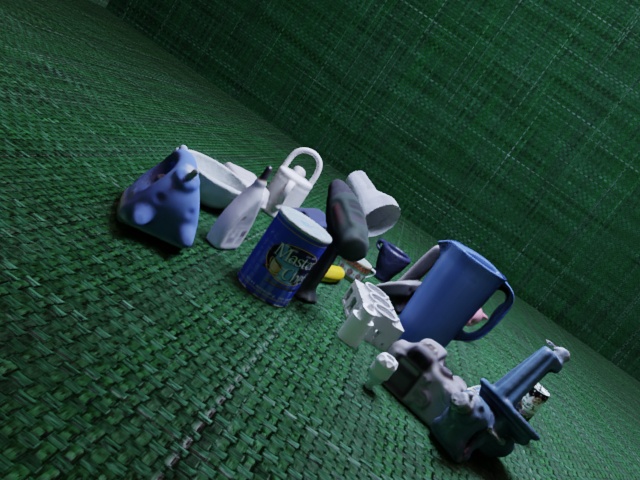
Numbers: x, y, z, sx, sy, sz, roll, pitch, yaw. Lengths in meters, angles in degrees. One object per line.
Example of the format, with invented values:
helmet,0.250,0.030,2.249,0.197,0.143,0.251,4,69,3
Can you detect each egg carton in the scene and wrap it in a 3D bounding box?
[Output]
egg carton,-0.186,-0.123,1.359,0.108,0.069,0.150,23,17,-42

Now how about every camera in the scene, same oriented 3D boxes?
camera,0.185,0.225,0.962,0.143,0.100,0.137,40,14,24

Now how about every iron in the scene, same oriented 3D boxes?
iron,-0.245,-0.093,0.937,0.119,0.141,0.257,28,14,-28

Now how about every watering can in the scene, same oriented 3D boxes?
watering can,-0.071,-0.152,1.474,0.101,0.194,0.172,28,14,-27

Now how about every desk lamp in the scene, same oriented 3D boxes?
desk lamp,0.087,-0.066,1.514,0.118,0.213,0.202,20,19,-48

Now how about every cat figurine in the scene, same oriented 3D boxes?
cat figurine,0.375,0.192,1.525,0.127,0.117,0.067,40,14,21

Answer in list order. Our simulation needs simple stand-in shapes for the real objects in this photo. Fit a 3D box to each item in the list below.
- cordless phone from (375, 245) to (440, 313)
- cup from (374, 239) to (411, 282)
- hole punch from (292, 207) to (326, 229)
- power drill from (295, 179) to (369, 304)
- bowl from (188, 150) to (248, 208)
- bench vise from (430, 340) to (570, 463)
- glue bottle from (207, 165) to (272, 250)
cordless phone,0.225,0.080,1.397,0.094,0.185,0.148,39,13,19
cup,0.177,0.059,1.561,0.092,0.095,0.117,18,21,-51
hole punch,-0.044,-0.040,1.370,0.101,0.091,0.108,27,15,-30
power drill,0.010,0.004,1.079,0.076,0.208,0.229,28,14,-26
bowl,-0.233,-0.116,1.203,0.167,0.074,0.167,33,13,-8
bench vise,0.288,0.248,0.868,0.121,0.219,0.208,42,15,30
glue bottle,-0.133,-0.060,1.031,0.037,0.173,0.078,39,13,20
